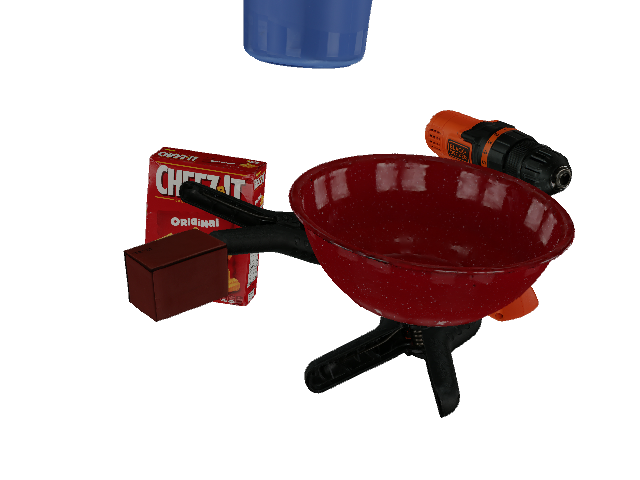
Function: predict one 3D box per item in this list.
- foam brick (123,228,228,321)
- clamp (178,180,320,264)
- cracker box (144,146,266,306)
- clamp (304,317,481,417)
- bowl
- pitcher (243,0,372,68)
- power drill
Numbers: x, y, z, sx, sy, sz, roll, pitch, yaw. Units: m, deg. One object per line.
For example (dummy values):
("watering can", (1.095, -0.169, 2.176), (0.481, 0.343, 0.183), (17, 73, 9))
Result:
("foam brick", (-0.127, 0.029, 0.947), (0.078, 0.051, 0.053), (-19, 29, -32))
("clamp", (-0.043, -0.005, 1.116), (0.209, 0.036, 0.164), (14, 19, -15))
("cracker box", (-0.174, -0.019, 1.586), (0.164, 0.214, 0.072), (9, 20, 9))
("clamp", (0.081, 0.075, 0.811), (0.120, 0.039, 0.171), (18, 41, 33))
("bowl", (0.060, 0.004, 0.613), (0.162, 0.055, 0.162), (5, 25, -2))
("pitcher", (0.000, -0.271, 0.897), (0.145, 0.243, 0.149), (7, 18, 7))
("power drill", (0.170, -0.022, 1.021), (0.057, 0.188, 0.185), (-16, 27, -25))
